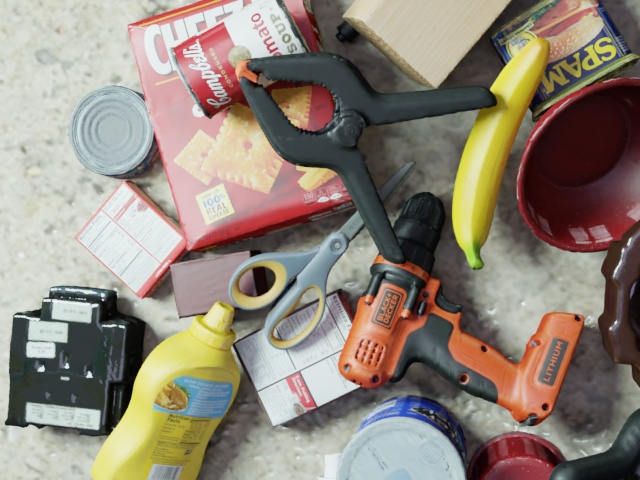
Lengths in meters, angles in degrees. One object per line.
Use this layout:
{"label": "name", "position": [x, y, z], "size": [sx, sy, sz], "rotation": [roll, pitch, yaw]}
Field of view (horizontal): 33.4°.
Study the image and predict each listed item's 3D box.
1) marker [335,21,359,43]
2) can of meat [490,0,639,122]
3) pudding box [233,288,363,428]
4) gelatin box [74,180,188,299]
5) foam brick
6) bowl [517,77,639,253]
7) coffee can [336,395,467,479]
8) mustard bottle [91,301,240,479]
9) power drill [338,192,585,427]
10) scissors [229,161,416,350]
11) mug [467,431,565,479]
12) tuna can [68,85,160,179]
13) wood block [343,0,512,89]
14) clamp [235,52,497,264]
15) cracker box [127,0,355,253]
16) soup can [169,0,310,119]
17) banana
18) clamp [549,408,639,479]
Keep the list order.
{"label": "marker", "position": [0.062, -0.222, 0.967], "size": [0.121, 0.020, 0.020], "rotation": [-41, 84, 6]}
{"label": "can of meat", "position": [0.210, -0.165, 0.927], "size": [0.102, 0.057, 0.084], "rotation": [-29, 83, 7]}
{"label": "pudding box", "position": [-0.011, 0.107, 0.965], "size": [0.113, 0.039, 0.090], "rotation": [-26, 84, 5]}
{"label": "gelatin box", "position": [-0.171, -0.001, 0.994], "size": [0.089, 0.030, 0.073], "rotation": [42, 97, 7]}
{"label": "foam brick", "position": [-0.091, 0.040, 0.970], "size": [0.078, 0.053, 0.051], "rotation": [-10, 88, 8]}
{"label": "bowl", "position": [0.233, -0.071, 0.900], "size": [0.162, 0.055, 0.162], "rotation": [-6, 121, -11]}
{"label": "coffee can", "position": [0.073, 0.191, 0.900], "size": [0.103, 0.140, 0.103], "rotation": [0, 89, 8]}
{"label": "mustard bottle", "position": [-0.123, 0.141, 0.943], "size": [0.058, 0.096, 0.192], "rotation": [39, 107, 47]}
{"label": "power drill", "position": [0.128, 0.066, 0.926], "size": [0.187, 0.057, 0.184], "rotation": [22, 75, 6]}
{"label": "scissors", "position": [-0.006, 0.001, 0.916], "size": [0.096, 0.016, 0.202], "rotation": [26, 103, -10]}
{"label": "mug", "position": [0.173, 0.229, 0.915], "size": [0.093, 0.081, 0.117], "rotation": [-6, 89, 8]}
{"label": "tuna can", "position": [-0.190, -0.101, 0.996], "size": [0.086, 0.033, 0.086], "rotation": [0, 89, 8]}
{"label": "wood block", "position": [0.124, -0.240, 0.911], "size": [0.090, 0.090, 0.206], "rotation": [39, 95, -15]}
{"label": "clamp", "position": [0.031, -0.098, 0.867], "size": [0.210, 0.036, 0.164], "rotation": [34, 96, -15]}
{"label": "cracker box", "position": [-0.065, -0.112, 0.958], "size": [0.164, 0.072, 0.214], "rotation": [-16, 87, 7]}
{"label": "soup can", "position": [-0.065, -0.154, 0.889], "size": [0.102, 0.068, 0.068], "rotation": [-28, 86, 6]}
{"label": "banana", "position": [0.149, -0.073, 0.900], "size": [0.037, 0.070, 0.198], "rotation": [13, 93, -28]}
{"label": "clamp", "position": [0.258, 0.203, 0.889], "size": [0.171, 0.039, 0.120], "rotation": [-26, 120, -29]}
